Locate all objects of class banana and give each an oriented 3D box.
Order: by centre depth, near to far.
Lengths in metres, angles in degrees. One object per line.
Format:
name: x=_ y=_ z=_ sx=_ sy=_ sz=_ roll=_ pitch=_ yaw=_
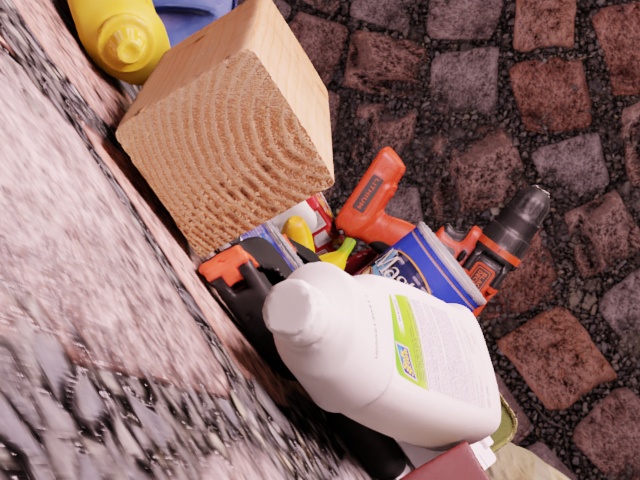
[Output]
banana: x=-0.010 y=0.020 z=1.024 sx=0.037 sy=0.069 sz=0.197 roll=13 pitch=-2 yaw=15

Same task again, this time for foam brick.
foam brick: x=0.090 y=0.179 z=0.672 sx=0.078 sy=0.053 sz=0.051 roll=59 pitch=-13 yaw=31

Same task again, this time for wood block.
wood block: x=-0.052 y=-0.082 z=0.669 sx=0.090 sy=0.091 sz=0.206 roll=57 pitch=11 yaw=-19

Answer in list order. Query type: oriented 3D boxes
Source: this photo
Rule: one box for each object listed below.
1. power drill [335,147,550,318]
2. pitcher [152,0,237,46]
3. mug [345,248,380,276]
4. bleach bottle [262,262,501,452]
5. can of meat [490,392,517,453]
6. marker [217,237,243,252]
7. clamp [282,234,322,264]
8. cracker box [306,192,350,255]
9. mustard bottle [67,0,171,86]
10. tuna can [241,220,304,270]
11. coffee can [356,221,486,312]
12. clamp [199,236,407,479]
power drill: x=0.125 y=-0.017 z=1.128 sx=0.188 sy=0.184 sz=0.057 roll=35 pitch=5 yaw=8
pitcher: x=-0.152 y=-0.242 z=1.059 sx=0.243 sy=0.145 sz=0.149 roll=-128 pitch=-163 yaw=-72
mug: x=0.045 y=0.071 z=1.194 sx=0.081 sy=0.093 sz=0.117 roll=59 pitch=19 yaw=-11
bleach bottle: x=0.035 y=0.061 z=0.623 sx=0.250 sy=0.068 sz=0.102 roll=34 pitch=37 yaw=-59
can of meat: x=0.102 y=0.152 z=0.889 sx=0.057 sy=0.102 sz=0.084 roll=54 pitch=0 yaw=-14
marker: x=-0.082 y=-0.025 z=0.686 sx=0.121 sy=0.020 sz=0.020 roll=53 pitch=3 yaw=-37
clamp: x=0.009 y=0.069 z=0.922 sx=0.171 sy=0.039 sz=0.120 roll=44 pitch=18 yaw=-31
cracker box: x=-0.055 y=-0.082 z=1.188 sx=0.214 sy=0.072 sz=0.164 roll=63 pitch=4 yaw=22
mustard bottle: x=-0.153 y=-0.166 z=0.811 sx=0.096 sy=0.058 sz=0.192 roll=54 pitch=2 yaw=-28
tuna can: x=-0.036 y=0.018 z=0.829 sx=0.086 sy=0.034 sz=0.086 roll=54 pitch=2 yaw=-3
coffee can: x=0.078 y=0.064 z=1.059 sx=0.103 sy=0.140 sz=0.103 roll=50 pitch=8 yaw=-9
clamp: x=-0.015 y=0.048 z=0.672 sx=0.209 sy=0.036 sz=0.164 roll=49 pitch=14 yaw=-48
